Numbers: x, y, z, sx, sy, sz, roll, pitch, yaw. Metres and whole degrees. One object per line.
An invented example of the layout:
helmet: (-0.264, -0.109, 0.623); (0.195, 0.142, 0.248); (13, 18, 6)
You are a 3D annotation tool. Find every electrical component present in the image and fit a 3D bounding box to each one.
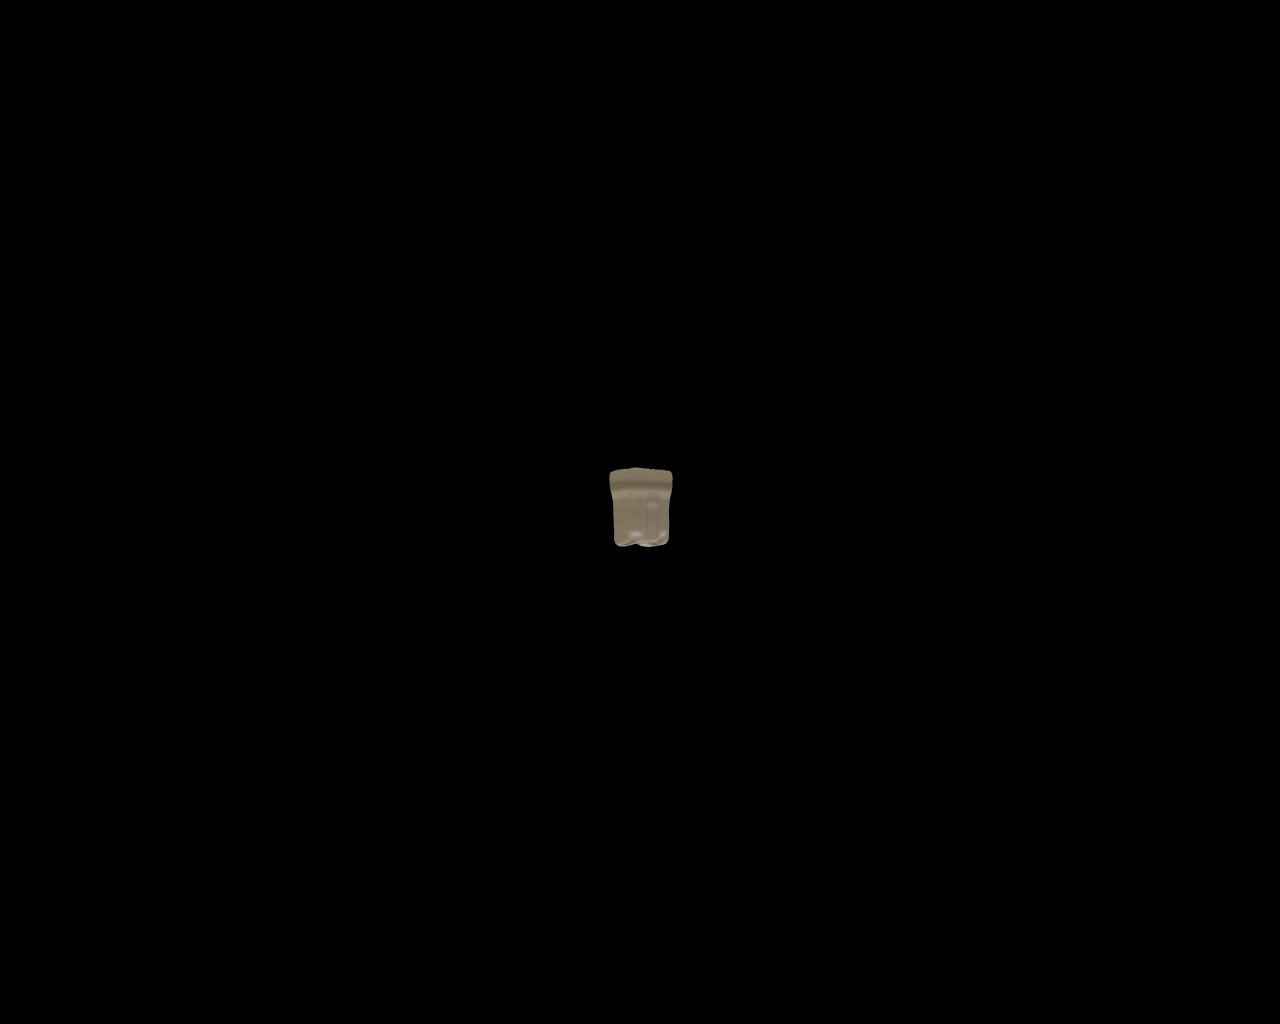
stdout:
electrical component: (0.001, -0.003, 0.650); (0.040, 0.046, 0.040); (0, -3, 0)
